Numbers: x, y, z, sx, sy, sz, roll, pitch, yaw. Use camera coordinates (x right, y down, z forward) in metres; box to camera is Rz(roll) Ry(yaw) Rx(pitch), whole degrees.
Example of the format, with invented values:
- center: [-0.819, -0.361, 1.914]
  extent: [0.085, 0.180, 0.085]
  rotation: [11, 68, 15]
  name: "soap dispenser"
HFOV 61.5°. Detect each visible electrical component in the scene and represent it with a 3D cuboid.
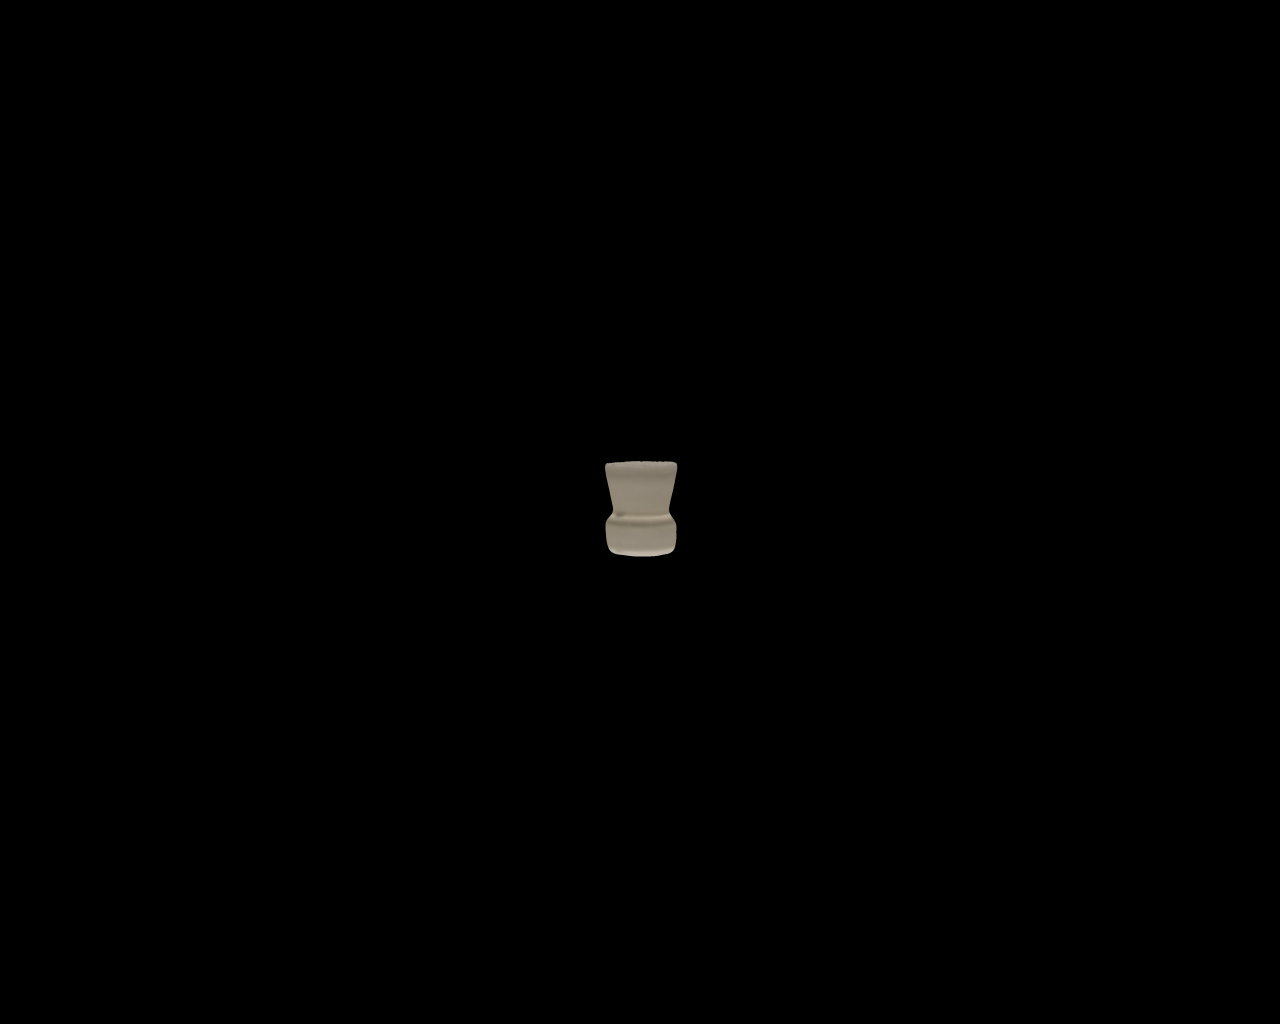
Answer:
- center: [0.001, -0.003, 0.650]
  extent: [0.045, 0.055, 0.045]
  rotation: [0, 6, 0]
  name: "electrical component"
